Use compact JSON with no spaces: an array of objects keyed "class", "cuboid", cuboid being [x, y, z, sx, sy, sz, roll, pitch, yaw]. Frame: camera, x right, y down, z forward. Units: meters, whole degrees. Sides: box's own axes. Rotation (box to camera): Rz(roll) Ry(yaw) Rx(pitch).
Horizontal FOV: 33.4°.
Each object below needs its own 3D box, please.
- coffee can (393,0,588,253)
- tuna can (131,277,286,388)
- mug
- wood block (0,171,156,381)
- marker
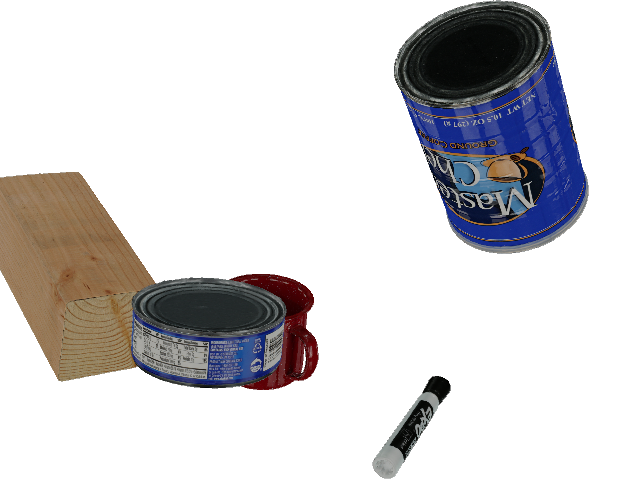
[{"class":"coffee can","cuboid":[0.118,-0.075,0.723,0.103,0.102,0.140,0,-41,27]},{"class":"tuna can","cuboid":[-0.063,0.050,0.596,0.086,0.034,0.086,5,17,-2]},{"class":"mug","cuboid":[-0.046,0.092,1.010,0.117,0.081,0.093,25,32,36]},{"class":"wood block","cuboid":[-0.237,0.027,1.011,0.090,0.091,0.206,-7,37,-33]},{"class":"marker","cuboid":[0.071,0.138,0.808,0.020,0.020,0.121,0,24,29]}]
